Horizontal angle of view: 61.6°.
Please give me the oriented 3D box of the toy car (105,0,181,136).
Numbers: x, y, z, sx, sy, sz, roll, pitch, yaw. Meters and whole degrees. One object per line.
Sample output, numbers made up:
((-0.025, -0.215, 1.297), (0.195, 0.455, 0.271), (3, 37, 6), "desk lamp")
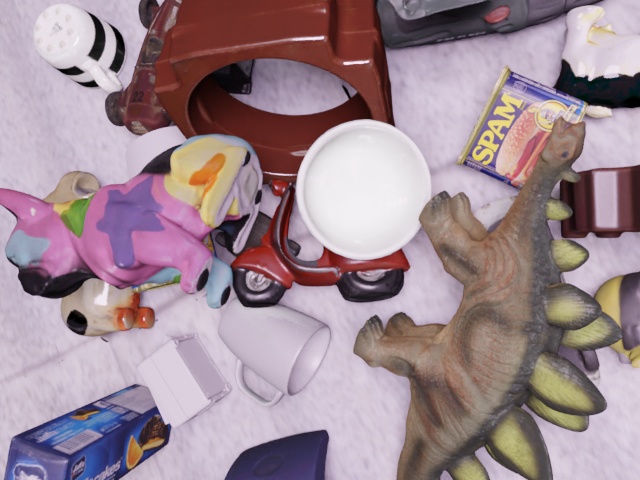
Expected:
((-0.180, -0.210, 0.611), (0.089, 0.053, 0.202), (4, 71, 17), "toy car")

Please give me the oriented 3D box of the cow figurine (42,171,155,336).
((-0.272, 0.016, 0.628), (0.127, 0.085, 0.194), (-8, 86, 7), "cow figurine")

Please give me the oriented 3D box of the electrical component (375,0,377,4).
((0.021, -0.255, 0.540), (0.058, 0.115, 0.134), (44, 127, 7), "electrical component")

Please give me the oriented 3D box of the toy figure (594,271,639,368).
((0.326, 0.054, 0.453), (0.180, 0.082, 0.089), (-34, 52, 46), "toy figure")

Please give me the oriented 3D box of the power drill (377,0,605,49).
((0.149, -0.229, 0.475), (0.232, 0.207, 0.085), (-3, 106, 24), "power drill")

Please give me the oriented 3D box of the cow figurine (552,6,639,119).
((0.309, -0.158, 0.502), (0.168, 0.068, 0.098), (12, 96, 17), "cow figurine")

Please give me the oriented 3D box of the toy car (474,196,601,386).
((0.207, 0.056, 0.521), (0.074, 0.056, 0.201), (-20, 86, 18), "toy car")

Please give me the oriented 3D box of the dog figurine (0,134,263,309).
((-0.180, -0.026, 0.493), (0.219, 0.108, 0.191), (16, 80, 8), "dog figurine")

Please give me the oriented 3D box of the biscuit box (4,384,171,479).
((-0.219, 0.203, 0.540), (0.059, 0.202, 0.062), (12, 91, 12), "biscuit box")

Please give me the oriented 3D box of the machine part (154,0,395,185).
((-0.035, -0.141, 0.512), (0.202, 0.200, 0.087), (-5, 64, 13), "machine part")

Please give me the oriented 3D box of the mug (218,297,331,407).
((-0.057, 0.114, 0.576), (0.107, 0.081, 0.109), (28, 102, 24), "mug")

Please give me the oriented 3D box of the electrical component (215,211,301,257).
((-0.070, 0.003, 0.608), (0.094, 0.021, 0.063), (31, 95, 12), "electrical component")

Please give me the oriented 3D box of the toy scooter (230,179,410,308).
((-0.001, -0.002, 0.557), (0.184, 0.075, 0.135), (-2, 72, -4), "toy scooter")

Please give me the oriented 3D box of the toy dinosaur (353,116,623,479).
((0.132, 0.122, 0.479), (0.199, 0.105, 0.470), (34, 121, 29), "toy dinosaur")

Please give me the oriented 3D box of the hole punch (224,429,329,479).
((-0.040, 0.253, 0.545), (0.142, 0.115, 0.092), (-16, 76, 12), "hole punch")

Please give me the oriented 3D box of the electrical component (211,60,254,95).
((-0.108, -0.208, 0.579), (0.048, 0.119, 0.074), (9, 92, 13), "electrical component")

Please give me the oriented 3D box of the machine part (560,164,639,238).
((0.295, -0.030, 0.450), (0.180, 0.179, 0.056), (-1, 89, 13), "machine part")
